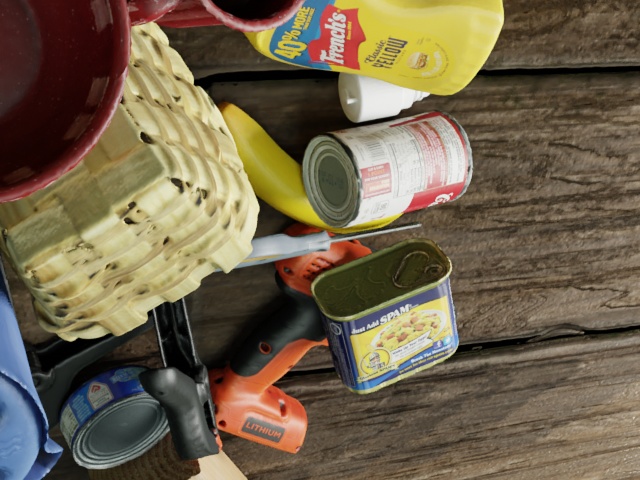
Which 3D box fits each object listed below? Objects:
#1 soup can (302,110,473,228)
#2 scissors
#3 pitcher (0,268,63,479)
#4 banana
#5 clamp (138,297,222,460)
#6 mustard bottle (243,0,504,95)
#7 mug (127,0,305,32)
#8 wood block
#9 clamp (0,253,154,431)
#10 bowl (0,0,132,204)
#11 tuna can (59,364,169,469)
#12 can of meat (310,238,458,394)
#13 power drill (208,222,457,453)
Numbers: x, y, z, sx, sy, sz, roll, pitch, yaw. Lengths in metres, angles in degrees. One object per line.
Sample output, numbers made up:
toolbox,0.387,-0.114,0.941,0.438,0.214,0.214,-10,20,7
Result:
soup can,0.047,-0.051,0.751,0.102,0.069,0.068,-15,132,-32
scissors,-0.005,0.001,0.742,0.201,0.096,0.016,-11,87,-17
pitcher,-0.244,0.035,0.589,0.145,0.243,0.149,-21,131,-9
banana,-0.002,-0.044,0.783,0.197,0.037,0.069,13,89,-36
clamp,-0.099,0.107,0.760,0.039,0.120,0.171,-8,125,7
mustard bottle,0.012,-0.145,0.676,0.191,0.058,0.096,9,155,-14
mug,-0.069,-0.151,0.577,0.117,0.082,0.093,-49,124,-26
wood block,-0.105,0.238,0.917,0.091,0.090,0.206,-31,133,0
clamp,-0.206,0.092,0.792,0.164,0.036,0.210,12,119,-35
bowl,-0.173,-0.095,0.499,0.162,0.055,0.162,-1,93,-20
tuna can,-0.156,0.136,0.820,0.086,0.034,0.086,-24,145,-19
can of meat,0.052,0.058,0.800,0.102,0.057,0.084,-22,128,-10
power drill,0.002,0.086,0.871,0.184,0.057,0.188,26,109,-33
